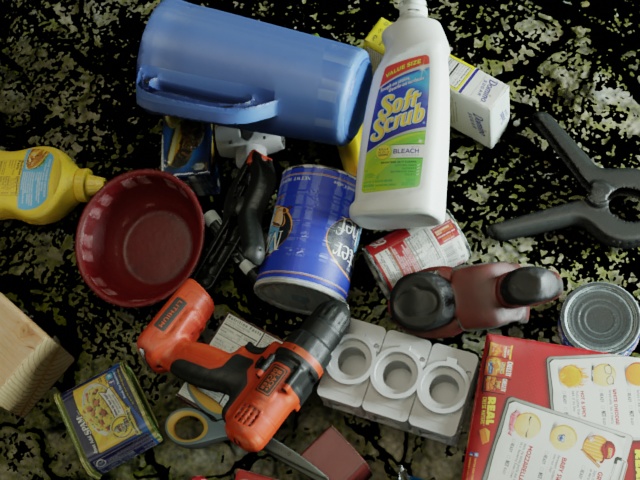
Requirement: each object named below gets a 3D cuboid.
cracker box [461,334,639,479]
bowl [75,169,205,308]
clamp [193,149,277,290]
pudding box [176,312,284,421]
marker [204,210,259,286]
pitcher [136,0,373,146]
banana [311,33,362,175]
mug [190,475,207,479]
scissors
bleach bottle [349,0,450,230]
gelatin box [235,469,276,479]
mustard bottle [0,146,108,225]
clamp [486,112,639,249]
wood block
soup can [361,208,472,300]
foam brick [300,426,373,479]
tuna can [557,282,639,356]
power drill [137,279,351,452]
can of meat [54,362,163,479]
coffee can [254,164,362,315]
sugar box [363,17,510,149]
[{"bbox_3d":[0.258,0.195,1.063,0.214,0.072,0.164,8,70,13],"label":"cracker box"},{"bbox_3d":[-0.197,0.003,1.226,0.162,0.055,0.162,-4,76,16],"label":"bowl"},{"bbox_3d":[-0.092,-0.022,1.200,0.120,0.039,0.171,-27,38,37],"label":"clamp"},{"bbox_3d":[-0.089,0.147,1.164,0.090,0.039,0.113,26,73,22],"label":"pudding box"},{"bbox_3d":[-0.096,0.013,1.232,0.020,0.020,0.121,-37,66,-6],"label":"marker"},{"bbox_3d":[-0.074,-0.174,1.171,0.243,0.145,0.149,14,80,14],"label":"pitcher"},{"bbox_3d":[0.025,-0.143,1.249,0.037,0.069,0.198,-25,71,21],"label":"banana"},{"bbox_3d":[-0.152,0.292,1.091,0.093,0.081,0.117,30,76,20],"label":"mug"},{"bbox_3d":[-0.085,0.208,1.084,0.096,0.016,0.202,-42,53,-7],"label":"scissors"},{"bbox_3d":[0.089,-0.140,1.150,0.103,0.068,0.251,-3,75,23],"label":"bleach bottle"},{"bbox_3d":[-0.052,0.283,1.099,0.089,0.030,0.073,12,78,18],"label":"gelatin box"},{"bbox_3d":[-0.349,-0.066,1.289,0.192,0.058,0.096,0,68,11],"label":"mustard bottle"},{"bbox_3d":[0.296,-0.038,1.171,0.210,0.036,0.164,26,75,19],"label":"clamp"},{"bbox_3d":[-0.391,0.096,1.213,0.206,0.090,0.090,36,78,21],"label":"wood block"},{"bbox_3d":[0.105,0.015,1.167,0.102,0.068,0.068,-28,66,-3],"label":"soup can"},{"bbox_3d":[0.015,0.233,1.088,0.051,0.078,0.053,-42,67,-10],"label":"foam brick"},{"bbox_3d":[0.294,0.088,1.121,0.086,0.033,0.086,-4,67,9],"label":"tuna can"},{"bbox_3d":[-0.082,0.109,1.108,0.188,0.057,0.184,23,61,31],"label":"power drill"},{"bbox_3d":[-0.228,0.194,1.160,0.084,0.057,0.102,-28,66,-5],"label":"can of meat"},{"bbox_3d":[-0.008,0.001,1.174,0.103,0.103,0.140,8,69,13],"label":"coffee can"},{"bbox_3d":[0.135,-0.181,1.230,0.176,0.093,0.048,31,75,19],"label":"sugar box"}]
